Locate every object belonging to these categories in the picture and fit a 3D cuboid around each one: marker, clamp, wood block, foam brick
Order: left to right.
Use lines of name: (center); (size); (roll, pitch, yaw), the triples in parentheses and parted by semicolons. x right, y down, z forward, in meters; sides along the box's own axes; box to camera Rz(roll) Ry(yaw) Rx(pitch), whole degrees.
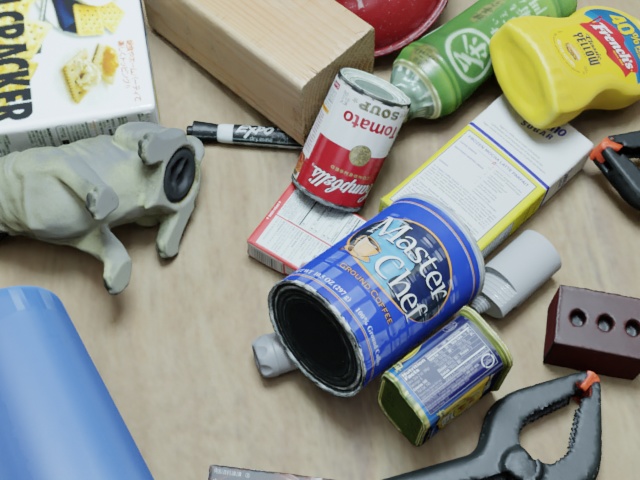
marker: (-0.059, -0.093, 0.952); (0.121, 0.020, 0.020); (4, 65, 2)
wood block: (-0.057, -0.189, 0.947); (0.206, 0.090, 0.090); (40, 68, 22)
clamp: (0.156, 0.188, 0.811); (0.209, 0.036, 0.165); (-39, 68, -19)
foam brick: (0.223, 0.075, 0.858); (0.078, 0.051, 0.053); (10, 65, 4)
clamp: (0.320, -0.055, 0.920); (0.171, 0.039, 0.120); (31, 60, -1)

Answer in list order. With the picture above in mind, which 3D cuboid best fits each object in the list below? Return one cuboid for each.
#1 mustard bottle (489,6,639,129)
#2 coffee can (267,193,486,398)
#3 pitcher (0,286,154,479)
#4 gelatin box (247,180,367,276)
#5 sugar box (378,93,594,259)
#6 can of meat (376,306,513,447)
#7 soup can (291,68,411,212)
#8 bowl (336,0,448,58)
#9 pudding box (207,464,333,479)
mustard bottle: (0.243, -0.160, 0.944); (0.191, 0.058, 0.096); (-16, 72, -34)
coffee can: (0.045, 0.041, 0.827); (0.140, 0.103, 0.103); (-34, 69, -31)
pitcher: (-0.207, 0.163, 0.780); (0.149, 0.145, 0.243); (-19, 62, -23)
gelatin box: (-0.006, 0.001, 0.903); (0.089, 0.030, 0.073); (30, 66, 12)
sugar box: (0.143, -0.049, 0.920); (0.176, 0.048, 0.093); (-39, 71, -21)
can of meat: (0.093, 0.108, 0.815); (0.084, 0.102, 0.057); (-36, 71, -14)
soup can: (0.026, -0.084, 0.894); (0.068, 0.102, 0.068); (21, 22, -9)
bowl: (0.040, -0.249, 0.977); (0.162, 0.055, 0.162); (-7, 69, 19)
pudding box: (-0.034, 0.221, 0.793); (0.113, 0.039, 0.090); (6, 65, 2)
